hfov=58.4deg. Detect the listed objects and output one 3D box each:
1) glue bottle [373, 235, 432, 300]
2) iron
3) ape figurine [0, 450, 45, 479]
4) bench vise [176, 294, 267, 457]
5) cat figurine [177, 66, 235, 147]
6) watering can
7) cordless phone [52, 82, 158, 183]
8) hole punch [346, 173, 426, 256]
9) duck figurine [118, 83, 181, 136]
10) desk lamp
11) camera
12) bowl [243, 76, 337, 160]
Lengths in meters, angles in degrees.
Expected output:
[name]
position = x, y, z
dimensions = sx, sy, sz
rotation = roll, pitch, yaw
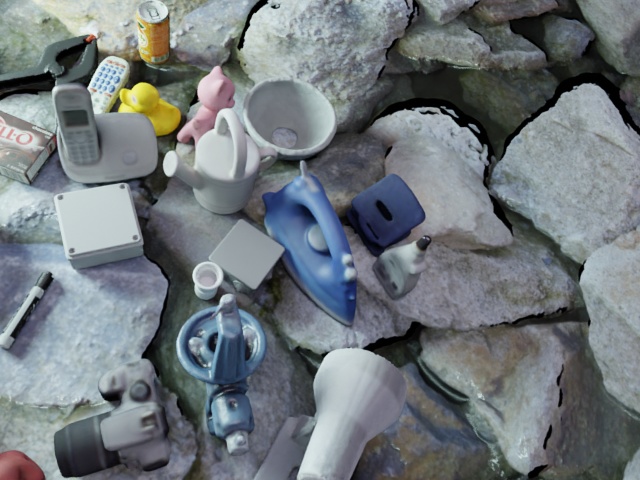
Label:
[glue bottle]
position = 0.139, 0.034, 0.913
dimensions = 0.037, 0.173, 0.078
rotation = -23, 74, -23
[iron]
position = 0.008, 0.003, 0.909
dimensions = 0.119, 0.141, 0.258
rotation = -22, 73, -23
[ape figurine]
position = -0.380, 0.294, 0.697
dimensions = 0.078, 0.092, 0.076
rotation = -3, 67, -16
[bench vise]
position = -0.110, 0.165, 0.758
dimensions = 0.122, 0.219, 0.207
rotation = -25, 74, -24
[cat figurine]
position = -0.187, -0.228, 0.975
dimensions = 0.067, 0.117, 0.128
rotation = 28, 62, -1
[watering can]
position = -0.151, -0.123, 0.894
dimensions = 0.173, 0.194, 0.101
rotation = -36, 79, -26
[cordless phone]
position = -0.326, -0.169, 0.872
dimensions = 0.148, 0.185, 0.094
rotation = -12, 69, -20
[hole punch]
position = 0.113, -0.043, 0.988
dimensions = 0.101, 0.091, 0.108
rotation = -28, 76, -24
[duck figurine]
position = -0.288, -0.227, 0.965
dimensions = 0.105, 0.086, 0.077
rotation = 9, 64, -11
[desk lamp]
position = 0.012, 0.262, 0.750
dimensions = 0.118, 0.213, 0.203
rotation = 30, 62, 0
[camera]
position = -0.272, 0.240, 0.746
dimensions = 0.137, 0.100, 0.143
rotation = -13, 70, -20
[bowl]
position = -0.058, -0.204, 1.024
dimensions = 0.168, 0.074, 0.167
rotation = 6, 65, -13
